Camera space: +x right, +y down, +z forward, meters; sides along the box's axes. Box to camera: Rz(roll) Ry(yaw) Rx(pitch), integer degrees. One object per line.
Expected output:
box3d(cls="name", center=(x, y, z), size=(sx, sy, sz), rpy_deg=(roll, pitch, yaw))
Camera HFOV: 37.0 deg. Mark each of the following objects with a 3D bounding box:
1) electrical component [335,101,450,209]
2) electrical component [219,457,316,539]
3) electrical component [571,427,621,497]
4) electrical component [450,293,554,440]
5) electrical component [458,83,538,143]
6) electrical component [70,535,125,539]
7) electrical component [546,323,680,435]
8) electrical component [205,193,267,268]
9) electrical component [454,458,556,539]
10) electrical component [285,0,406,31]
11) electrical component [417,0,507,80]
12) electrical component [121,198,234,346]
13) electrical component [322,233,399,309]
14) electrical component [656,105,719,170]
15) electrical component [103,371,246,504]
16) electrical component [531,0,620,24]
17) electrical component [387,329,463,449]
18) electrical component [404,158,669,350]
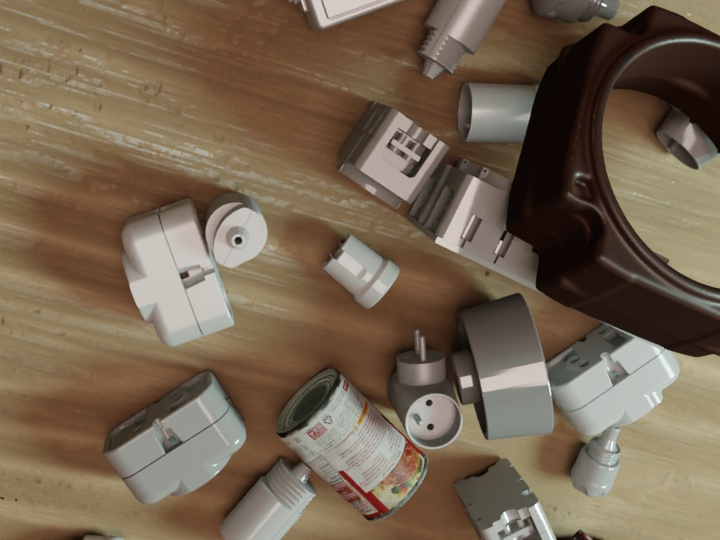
box3d(cls="electrical component", center=(0.020, -0.081, 0.768), size=(0.050, 0.089, 0.055), rpy_deg=(33, 95, -14))
box3d(cls="electrical component", center=(-0.067, 0.182, 0.835), size=(0.043, 0.043, 0.081), rpy_deg=(40, 94, -15))
box3d(cls="electrical component", center=(0.195, 0.151, 0.870), size=(0.035, 0.035, 0.061), rpy_deg=(12, 112, -11))
box3d(cls="electrical component", center=(0.101, 0.076, 0.809), size=(0.060, 0.108, 0.108), rpy_deg=(-12, 104, 0))
box3d(cls="electrical component", center=(0.117, -0.116, 0.800), size=(0.081, 0.043, 0.043), rpy_deg=(1, 102, -9))
box3d(cls="electrical component", center=(-0.212, 0.220, 0.825), size=(0.061, 0.035, 0.035), rpy_deg=(5, 101, -8))
box3d(cls="electrical component", center=(0.199, 0.084, 0.851), size=(0.095, 0.053, 0.059), rpy_deg=(-34, 105, -1))
box3d(cls="electrical component", center=(-0.088, -0.028, 0.766), size=(0.043, 0.081, 0.043), rpy_deg=(-2, 102, -9))
box3d(cls="electrical component", center=(0.116, 0.197, 0.843), size=(0.050, 0.089, 0.055), rpy_deg=(-26, 105, -3))
box3d(cls="electrical component", center=(-0.010, -0.207, 0.750), size=(0.096, 0.061, 0.061), rpy_deg=(-21, 105, -4))
box3d(cls="electrical component", center=(0.070, -0.175, 0.779), size=(0.043, 0.043, 0.081), rpy_deg=(29, 96, -14))
box3d(cls="electrical component", center=(-0.135, 0.003, 0.780), size=(0.059, 0.053, 0.095), rpy_deg=(-19, 104, -5))
box3d(cls="electrical component", center=(0.000, 0.000, 0.809), size=(0.046, 0.040, 0.040), rpy_deg=(39, 94, -9))
box3d(cls="electrical component", center=(0.257, -0.131, 0.819), size=(0.079, 0.043, 0.077), rpy_deg=(43, 92, -15))
box3d(cls="electrical component", center=(-0.136, 0.128, 0.807), size=(0.095, 0.053, 0.059), rpy_deg=(-33, 105, -1))
box3d(cls="electrical component", center=(0.160, -0.201, 0.789), size=(0.062, 0.048, 0.048), rpy_deg=(15, 99, -19))
box3d(cls="electrical component", center=(0.047, 0.085, 0.815), size=(0.043, 0.077, 0.079), rpy_deg=(-6, 103, -7))
box3d(cls="electrical component", center=(0.138, -0.018, 0.792), size=(0.186, 0.105, 0.060), rpy_deg=(25, 97, -13))
